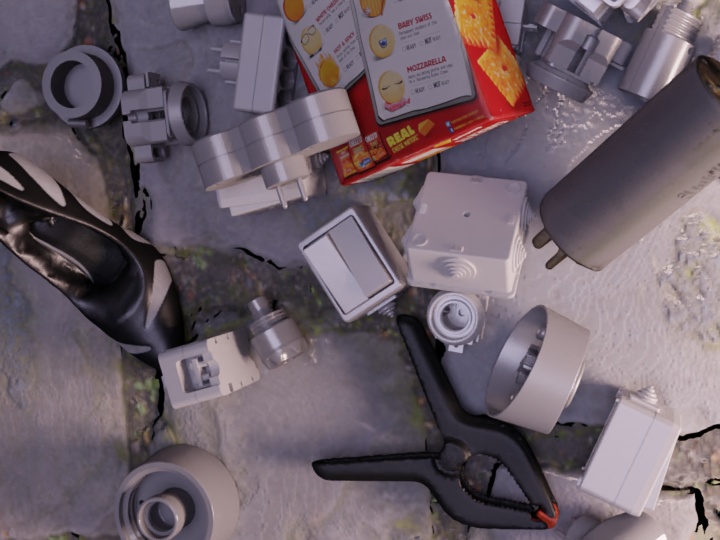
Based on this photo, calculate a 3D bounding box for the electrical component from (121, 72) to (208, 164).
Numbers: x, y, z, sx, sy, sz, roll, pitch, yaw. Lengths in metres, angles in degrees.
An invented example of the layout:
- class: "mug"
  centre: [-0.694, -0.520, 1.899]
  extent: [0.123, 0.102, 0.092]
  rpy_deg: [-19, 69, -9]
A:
- class: "electrical component"
  centre: [-0.172, -0.136, 0.953]
  extent: [0.057, 0.058, 0.078]
  rpy_deg: [-4, 93, 19]

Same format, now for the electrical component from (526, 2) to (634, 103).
- class: "electrical component"
  centre: [0.168, -0.169, 0.851]
  extent: [0.078, 0.058, 0.057]
  rpy_deg: [23, 106, -13]

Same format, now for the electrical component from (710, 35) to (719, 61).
- class: "electrical component"
  centre: [0.279, -0.147, 0.830]
  extent: [0.043, 0.043, 0.081]
  rpy_deg: [21, 100, 13]

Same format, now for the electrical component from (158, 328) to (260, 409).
- class: "electrical component"
  centre: [-0.134, 0.086, 0.940]
  extent: [0.056, 0.089, 0.050]
  rpy_deg: [-17, 89, 16]

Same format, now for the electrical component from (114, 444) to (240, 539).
- class: "electrical component"
  centre: [-0.171, 0.218, 0.975]
  extent: [0.108, 0.060, 0.108]
  rpy_deg: [1, 94, 16]

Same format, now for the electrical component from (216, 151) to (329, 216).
- class: "electrical component"
  centre: [-0.071, -0.082, 0.925]
  extent: [0.096, 0.062, 0.061]
  rpy_deg: [-7, 92, 16]

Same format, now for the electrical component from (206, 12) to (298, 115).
- class: "electrical component"
  centre: [-0.097, -0.179, 0.933]
  extent: [0.076, 0.047, 0.083]
  rpy_deg: [10, 97, 15]

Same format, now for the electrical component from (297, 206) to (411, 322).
- class: "electrical component"
  centre: [0.000, 0.000, 0.911]
  extent: [0.062, 0.061, 0.096]
  rpy_deg: [-34, 85, 15]

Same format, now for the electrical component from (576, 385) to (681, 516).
- class: "electrical component"
  centre: [0.221, 0.139, 0.857]
  extent: [0.061, 0.062, 0.096]
  rpy_deg: [25, 100, 13]

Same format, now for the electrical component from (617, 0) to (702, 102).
- class: "electrical component"
  centre: [0.239, -0.171, 0.840]
  extent: [0.043, 0.043, 0.081]
  rpy_deg: [26, 100, 13]

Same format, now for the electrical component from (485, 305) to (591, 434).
- class: "electrical component"
  centre: [0.142, 0.080, 0.860]
  extent: [0.064, 0.099, 0.099]
  rpy_deg: [23, 100, 7]

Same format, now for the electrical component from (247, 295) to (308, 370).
- class: "electrical component"
  centre: [-0.077, 0.053, 0.946]
  extent: [0.043, 0.043, 0.062]
  rpy_deg: [-32, 84, 16]

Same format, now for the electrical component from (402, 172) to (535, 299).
- class: "electrical component"
  centre: [0.088, -0.031, 0.867]
  extent: [0.100, 0.048, 0.099]
  rpy_deg: [7, 55, 15]

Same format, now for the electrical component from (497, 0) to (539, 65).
- class: "electrical component"
  centre: [0.110, -0.190, 0.875]
  extent: [0.066, 0.048, 0.055]
  rpy_deg: [9, 89, 15]

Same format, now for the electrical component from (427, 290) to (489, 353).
- class: "electrical component"
  centre: [0.082, 0.037, 0.893]
  extent: [0.048, 0.055, 0.066]
  rpy_deg: [10, 97, 15]

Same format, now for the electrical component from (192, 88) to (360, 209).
- class: "electrical component"
  centre: [-0.063, -0.087, 0.858]
  extent: [0.138, 0.052, 0.073]
  rpy_deg: [-19, 89, 20]

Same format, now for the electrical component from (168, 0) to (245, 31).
- class: "electrical component"
  centre: [-0.134, -0.234, 0.941]
  extent: [0.055, 0.045, 0.045]
  rpy_deg: [-2, 93, 16]

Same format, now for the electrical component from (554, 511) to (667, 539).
- class: "electrical component"
  centre: [0.193, 0.224, 0.871]
  extent: [0.079, 0.077, 0.044]
  rpy_deg: [25, 133, 50]
